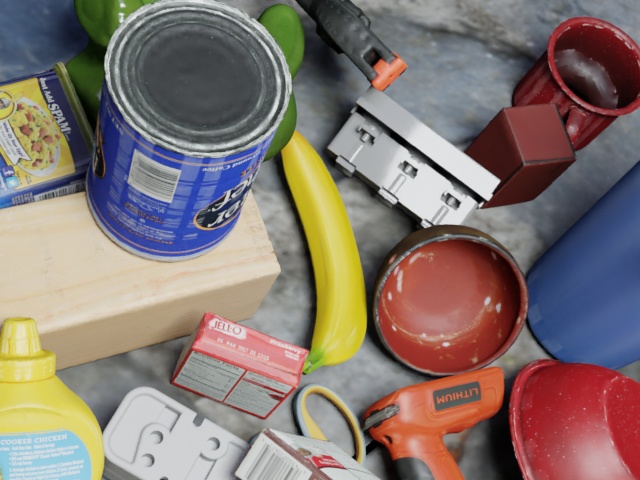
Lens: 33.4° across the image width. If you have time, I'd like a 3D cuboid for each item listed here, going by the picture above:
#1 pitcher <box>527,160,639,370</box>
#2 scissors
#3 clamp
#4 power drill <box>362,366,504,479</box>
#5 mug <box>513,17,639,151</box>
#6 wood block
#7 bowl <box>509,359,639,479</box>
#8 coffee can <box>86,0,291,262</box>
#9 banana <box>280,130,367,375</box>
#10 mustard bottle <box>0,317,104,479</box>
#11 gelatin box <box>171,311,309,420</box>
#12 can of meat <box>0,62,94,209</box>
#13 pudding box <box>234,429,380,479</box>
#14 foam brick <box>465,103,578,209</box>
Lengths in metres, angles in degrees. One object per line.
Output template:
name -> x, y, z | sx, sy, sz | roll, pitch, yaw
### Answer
pitcher -> 0.251, 0.005, 0.756 | 0.149, 0.243, 0.145 | 6, 65, -16
scissors -> 0.017, 0.196, 0.727 | 0.096, 0.016, 0.202 | -17, 73, -22
clamp -> 0.021, -0.161, 0.818 | 0.120, 0.039, 0.172 | 24, 25, -50
power drill -> 0.119, 0.185, 0.735 | 0.184, 0.057, 0.188 | -6, 68, -32
mug -> 0.211, -0.116, 0.889 | 0.093, 0.082, 0.117 | 24, 62, -6
wood block -> -0.144, 0.023, 0.711 | 0.205, 0.091, 0.090 | -14, 71, -22
bowl -> 0.206, 0.148, 0.749 | 0.161, 0.055, 0.162 | 27, 45, -31
coffee can -> -0.083, -0.061, 0.635 | 0.102, 0.140, 0.103 | 6, 64, -13
banana -> 0.004, 0.011, 0.781 | 0.037, 0.069, 0.198 | -20, 59, 22
mustard bottle -> -0.175, 0.141, 0.622 | 0.096, 0.058, 0.191 | 0, 95, -18
gelatin box -> -0.055, 0.084, 0.711 | 0.073, 0.089, 0.030 | 22, 62, -7
can of meat -> -0.206, -0.065, 0.750 | 0.083, 0.057, 0.102 | -19, 73, -22
pudding box -> 0.016, 0.163, 0.655 | 0.114, 0.090, 0.039 | 33, 92, 33
foam brick -> 0.159, -0.067, 0.854 | 0.052, 0.078, 0.051 | -8, 69, -23
